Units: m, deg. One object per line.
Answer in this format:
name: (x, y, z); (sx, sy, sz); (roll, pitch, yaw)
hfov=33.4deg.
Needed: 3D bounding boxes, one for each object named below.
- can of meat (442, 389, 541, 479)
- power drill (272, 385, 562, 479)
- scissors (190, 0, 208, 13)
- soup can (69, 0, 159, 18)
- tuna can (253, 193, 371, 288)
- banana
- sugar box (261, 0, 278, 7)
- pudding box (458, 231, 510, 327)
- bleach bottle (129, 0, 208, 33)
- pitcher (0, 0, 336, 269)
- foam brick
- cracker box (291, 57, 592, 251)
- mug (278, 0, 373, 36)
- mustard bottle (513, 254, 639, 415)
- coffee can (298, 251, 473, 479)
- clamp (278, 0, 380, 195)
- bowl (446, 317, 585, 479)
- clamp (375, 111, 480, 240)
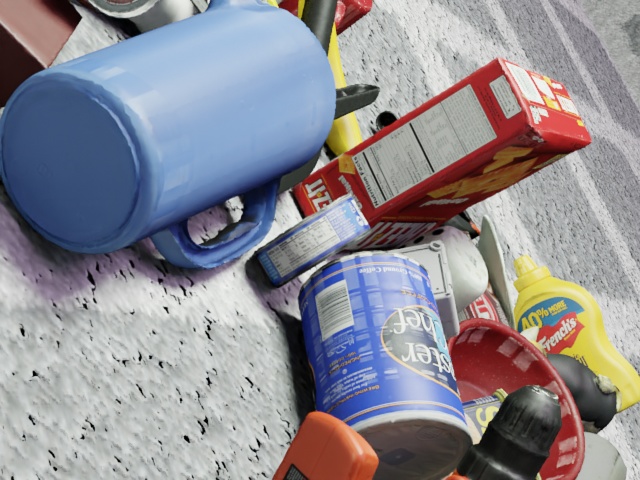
can of meat: (0.110, 0.171, 0.795); (0.057, 0.084, 0.102); (95, -20, -58)
power drill: (0.057, 0.159, 0.648); (0.187, 0.184, 0.057); (22, 6, -41)
scissors: (-0.129, -0.239, 0.791); (0.201, 0.016, 0.096); (46, 26, -33)
soup can: (-0.151, -0.187, 0.695); (0.068, 0.068, 0.102); (30, -2, -44)
tuna can: (-0.005, 0.001, 0.796); (0.034, 0.086, 0.086); (59, 25, 0)
banana: (0.011, -0.156, 1.014); (0.037, 0.070, 0.198); (-16, 90, -29)
sugar box: (-0.059, -0.197, 0.899); (0.093, 0.048, 0.176); (64, 5, 8)
pudding box: (0.135, 0.044, 1.050); (0.089, 0.039, 0.113); (8, 54, -58)
bleach bottle: (-0.167, -0.229, 0.802); (0.250, 0.068, 0.102); (35, 33, -43)
pitcher: (-0.090, -0.066, 0.691); (0.149, 0.145, 0.242); (44, 29, 4)
foam brick: (-0.190, -0.125, 0.651); (0.051, 0.053, 0.078); (45, 29, -23)
cracker box: (0.108, -0.064, 0.923); (0.163, 0.214, 0.072); (0, 63, -60)
mug: (-0.001, -0.238, 1.082); (0.093, 0.082, 0.117); (42, 29, -30)
mustard bottle: (0.259, 0.103, 1.138); (0.058, 0.096, 0.192); (-2, 63, -60)
coffee can: (0.043, 0.093, 0.756); (0.102, 0.103, 0.140); (34, 34, -40)
clamp: (-0.007, -0.111, 0.888); (0.210, 0.036, 0.164); (-66, 150, -24)
bowl: (0.152, 0.149, 0.920); (0.162, 0.055, 0.162); (26, 41, -26)
clamp: (0.113, -0.049, 1.118); (0.171, 0.039, 0.120); (47, 29, -21)
